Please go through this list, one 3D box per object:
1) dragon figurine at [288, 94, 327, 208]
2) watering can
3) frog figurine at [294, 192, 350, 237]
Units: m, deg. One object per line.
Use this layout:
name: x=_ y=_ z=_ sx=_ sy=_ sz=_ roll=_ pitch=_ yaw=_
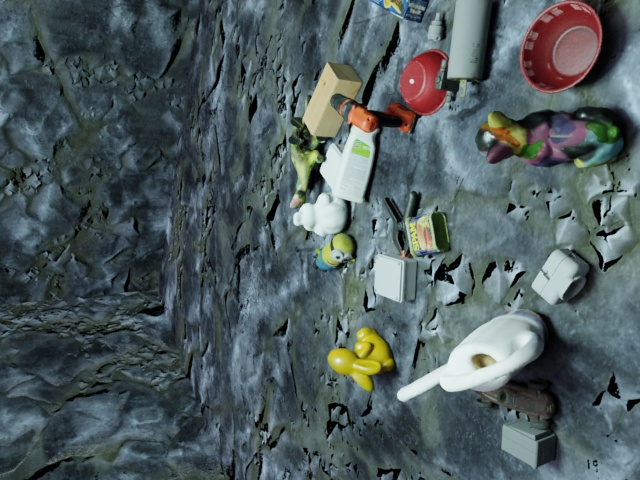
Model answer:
dragon figurine: x=-0.059 y=-0.271 z=1.700 sx=0.237 sy=0.122 sz=0.421 roll=107 pitch=170 yaw=-48
watering can: x=0.311 y=0.238 z=1.026 sx=0.105 sy=0.227 sz=0.342 roll=61 pitch=143 yaw=8
frog figurine: x=0.005 y=-0.079 z=1.562 sx=0.125 sy=0.160 sz=0.135 roll=44 pitch=128 yaw=46
